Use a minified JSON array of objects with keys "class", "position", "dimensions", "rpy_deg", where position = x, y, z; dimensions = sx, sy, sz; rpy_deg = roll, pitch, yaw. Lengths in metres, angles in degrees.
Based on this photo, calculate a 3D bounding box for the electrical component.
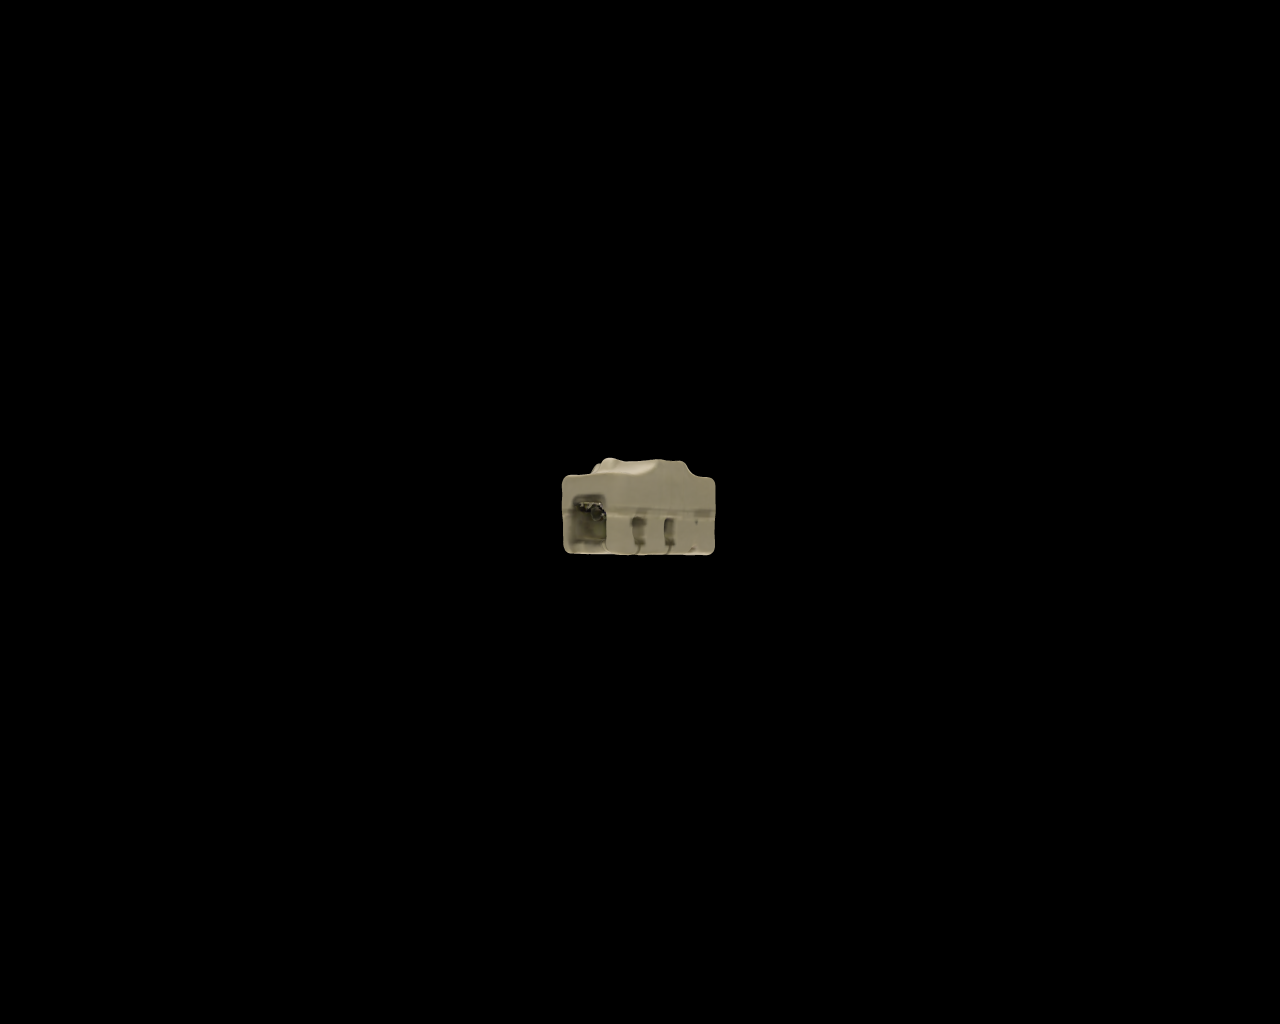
[{"class":"electrical component","position":[0.001,-0.003,0.650],"dimensions":[0.050,0.055,0.089],"rpy_deg":[-2,-3,43]}]
